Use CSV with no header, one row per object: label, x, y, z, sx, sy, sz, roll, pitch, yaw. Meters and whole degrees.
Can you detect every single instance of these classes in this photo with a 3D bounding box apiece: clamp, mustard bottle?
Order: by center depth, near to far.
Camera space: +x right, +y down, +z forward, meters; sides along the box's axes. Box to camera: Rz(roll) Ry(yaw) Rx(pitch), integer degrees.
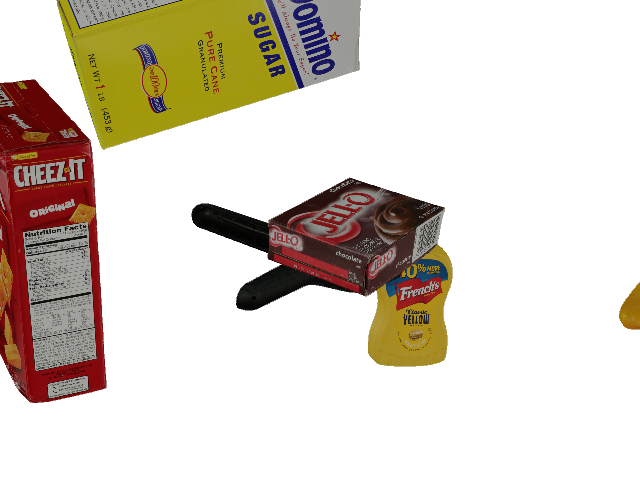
clamp,-0.009,0.021,1.009,0.209,0.036,0.164,6,29,-19
mustard bottle,0.112,0.055,1.297,0.096,0.192,0.058,0,14,-13

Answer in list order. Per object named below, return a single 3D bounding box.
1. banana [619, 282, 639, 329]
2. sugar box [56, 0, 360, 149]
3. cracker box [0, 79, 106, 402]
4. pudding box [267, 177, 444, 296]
banana,0.291,0.027,0.707,0.198,0.037,0.069,-2,33,0
sugar box,-0.062,-0.124,0.653,0.176,0.048,0.093,-17,-37,-10
cracker box,-0.233,-0.002,0.855,0.072,0.214,0.164,-11,28,-26
pudding box,0.028,-0.005,0.807,0.090,0.039,0.113,21,29,29
